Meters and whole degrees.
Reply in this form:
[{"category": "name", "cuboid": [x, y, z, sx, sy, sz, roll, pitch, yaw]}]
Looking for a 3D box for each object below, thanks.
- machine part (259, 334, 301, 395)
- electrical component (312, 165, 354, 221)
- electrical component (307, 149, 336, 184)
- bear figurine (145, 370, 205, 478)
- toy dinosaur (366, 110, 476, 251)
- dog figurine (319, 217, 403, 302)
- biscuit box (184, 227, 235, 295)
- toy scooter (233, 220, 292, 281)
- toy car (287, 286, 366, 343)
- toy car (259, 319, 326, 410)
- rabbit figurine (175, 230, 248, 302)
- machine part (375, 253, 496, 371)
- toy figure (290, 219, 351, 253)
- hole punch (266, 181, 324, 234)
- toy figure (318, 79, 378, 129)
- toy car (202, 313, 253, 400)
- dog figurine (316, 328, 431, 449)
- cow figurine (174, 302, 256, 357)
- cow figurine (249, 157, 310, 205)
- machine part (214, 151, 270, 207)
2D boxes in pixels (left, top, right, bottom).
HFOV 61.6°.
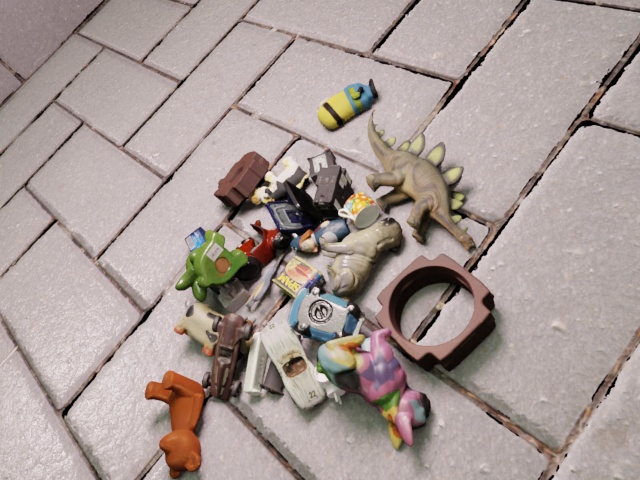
[{"category": "machine part", "cuboid": [-0.091, 0.272, 1.195, 0.084, 0.039, 0.139, 4, 60, 20]}, {"category": "electrical component", "cuboid": [0.036, -0.116, 1.326, 0.058, 0.114, 0.134, 2, 59, 24]}, {"category": "electrical component", "cuboid": [0.012, -0.179, 1.421, 0.075, 0.047, 0.119, -24, 52, 12]}, {"category": "bear figurine", "cuboid": [-0.318, 0.405, 1.174, 0.120, 0.132, 0.196, -31, 42, 37]}, {"category": "toy dinosaur", "cuboid": [0.215, -0.149, 1.267, 0.198, 0.105, 0.472, -35, 59, -6]}, {"category": "dog figurine", "cuboid": [0.106, 0.047, 1.207, 0.191, 0.121, 0.172, -12, 88, 0]}, {"category": "biscuit box", "cuboid": [-0.292, 0.053, 1.421, 0.059, 0.062, 0.203, -38, 50, 2]}, {"category": "toy scooter", "cuboid": [-0.166, 0.015, 1.374, 0.184, 0.075, 0.135, -40, 47, -2]}, {"category": "toy car", "cuboid": [0.020, 0.171, 1.156, 0.162, 0.102, 0.109, 15, 74, 18]}, {"category": "toy car", "cuboid": [-0.059, 0.261, 1.140, 0.073, 0.056, 0.202, -28, 68, -12]}, {"category": "rabbit figurine", "cuboid": [-0.273, 0.069, 1.300, 0.170, 0.121, 0.159, -1, 59, 58]}, {"category": "machine part", "cuboid": [0.231, 0.144, 1.077, 0.201, 0.087, 0.202, -44, 52, -3]}, {"category": "toy figure", "cuboid": [-0.003, -0.006, 1.305, 0.154, 0.058, 0.064, -22, 89, 14]}, {"category": "hole punch", "cuboid": [-0.062, -0.071, 1.352, 0.092, 0.115, 0.142, -46, 49, 17]}, {"category": "toy figure", "cuboid": [0.076, -0.377, 1.496, 0.180, 0.082, 0.089, -23, 50, 10]}, {"category": "toy car", "cuboid": [-0.209, 0.261, 1.195, 0.089, 0.053, 0.202, 14, 98, 6]}, {"category": "dog figurine", "cuboid": [0.104, 0.285, 1.009, 0.191, 0.108, 0.219, -9, 67, -20]}, {"category": "cow figurine", "cuboid": [-0.236, 0.212, 1.272, 0.195, 0.085, 0.127, 28, 87, 23]}, {"category": "cow figurine", "cuboid": [-0.107, -0.140, 1.449, 0.167, 0.068, 0.098, -41, 56, 0]}, {"category": "machine part", "cuboid": [-0.218, -0.170, 1.488, 0.179, 0.056, 0.179, -37, 27, 23]}]
